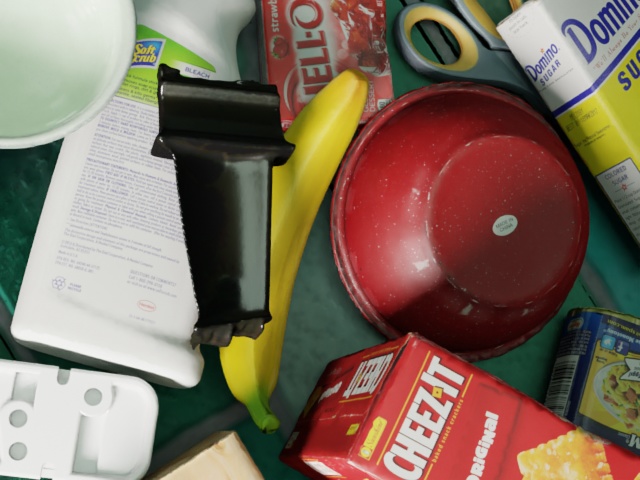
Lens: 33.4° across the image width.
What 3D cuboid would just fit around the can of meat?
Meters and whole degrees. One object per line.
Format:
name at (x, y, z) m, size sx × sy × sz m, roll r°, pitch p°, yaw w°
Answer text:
can of meat at (0.177, 0.092, 0.600) m, size 0.102 × 0.057 × 0.084 m, roll 20°, pitch 76°, yaw -6°

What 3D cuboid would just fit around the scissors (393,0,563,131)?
scissors at (0.117, -0.083, 0.639) m, size 0.096 × 0.016 × 0.202 m, roll -29°, pitch 87°, yaw -17°

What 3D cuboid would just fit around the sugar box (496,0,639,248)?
sugar box at (0.190, -0.077, 0.628) m, size 0.093 × 0.048 × 0.176 m, roll -32°, pitch 91°, yaw -32°

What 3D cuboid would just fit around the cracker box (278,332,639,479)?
cracker box at (0.100, 0.128, 0.524) m, size 0.213 × 0.164 × 0.072 m, roll 30°, pitch 74°, yaw -5°

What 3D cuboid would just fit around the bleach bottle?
bleach bottle at (-0.082, -0.055, 0.573) m, size 0.102 × 0.068 × 0.251 m, roll 17°, pitch 75°, yaw -10°

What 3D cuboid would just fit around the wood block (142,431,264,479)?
wood block at (-0.030, 0.205, 0.523) m, size 0.090 × 0.091 × 0.206 m, roll -31°, pitch 87°, yaw -15°

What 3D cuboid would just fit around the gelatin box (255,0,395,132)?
gelatin box at (0.002, -0.107, 0.614) m, size 0.073 × 0.030 × 0.089 m, roll -2°, pitch 81°, yaw -11°

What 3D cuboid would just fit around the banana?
banana at (-0.018, 0.004, 0.573) m, size 0.037 × 0.070 × 0.198 m, roll 24°, pitch 75°, yaw -43°

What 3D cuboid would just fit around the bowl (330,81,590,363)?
bowl at (0.090, -0.010, 0.587) m, size 0.162 × 0.055 × 0.162 m, roll 0°, pitch 90°, yaw -17°
